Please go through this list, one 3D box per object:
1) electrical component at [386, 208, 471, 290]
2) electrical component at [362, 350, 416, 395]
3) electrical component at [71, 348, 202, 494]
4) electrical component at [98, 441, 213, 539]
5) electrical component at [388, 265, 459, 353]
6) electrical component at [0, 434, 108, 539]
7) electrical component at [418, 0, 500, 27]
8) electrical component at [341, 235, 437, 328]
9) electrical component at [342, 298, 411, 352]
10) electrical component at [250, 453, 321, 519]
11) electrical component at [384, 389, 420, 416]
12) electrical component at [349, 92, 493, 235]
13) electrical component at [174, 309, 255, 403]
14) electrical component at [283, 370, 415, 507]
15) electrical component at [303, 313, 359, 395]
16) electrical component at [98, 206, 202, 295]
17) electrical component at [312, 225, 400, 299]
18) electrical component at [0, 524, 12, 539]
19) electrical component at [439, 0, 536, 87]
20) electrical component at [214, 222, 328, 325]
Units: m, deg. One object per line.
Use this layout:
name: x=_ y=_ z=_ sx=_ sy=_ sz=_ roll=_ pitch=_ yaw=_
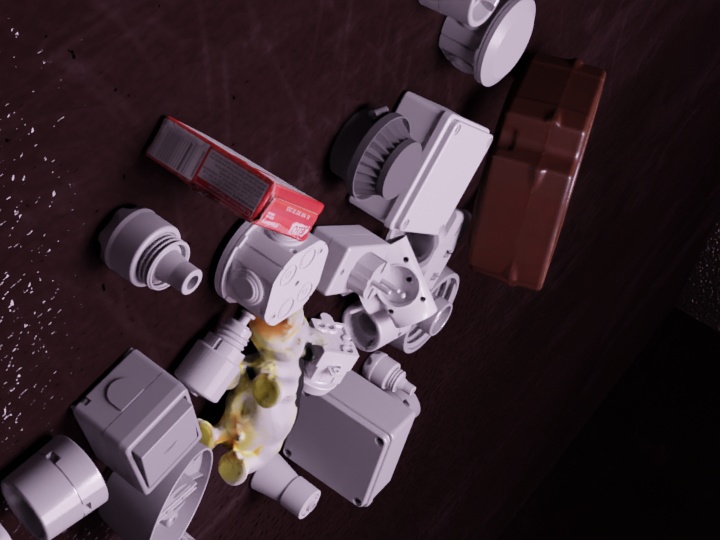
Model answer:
electrical component: x=0.061 y=-0.028 z=1.048 sx=0.089 sy=0.050 sz=0.056 roll=-62 pitch=160 yaw=12
electrical component: x=0.034 y=0.117 z=1.185 sx=0.035 sy=0.061 sz=0.035 roll=-46 pitch=157 yaw=-26
electrical component: x=-0.152 y=0.113 z=0.762 sx=0.061 sy=0.061 sz=0.096 roll=-47 pitch=157 yaw=-25
electrical component: x=-0.155 y=0.175 z=0.843 sx=0.099 sy=0.064 sz=0.099 roll=-46 pitch=158 yaw=-26
electrical component: x=0.062 y=0.037 z=1.130 sx=0.108 sy=0.060 sz=0.108 roll=-46 pitch=157 yaw=-26
electrical component: x=-0.202 y=0.144 z=0.707 sx=0.047 sy=0.055 sz=0.055 roll=-37 pitch=152 yaw=-34
electrical component: x=0.078 y=-0.217 z=0.816 sx=0.055 sy=0.047 sz=0.055 roll=-46 pitch=157 yaw=-26
electrical component: x=0.022 y=0.017 z=1.008 sx=0.079 sy=0.077 sz=0.044 roll=-22 pitch=-172 yaw=12
electrical component: x=0.016 y=0.048 z=1.056 sx=0.047 sy=0.055 sz=0.055 roll=-30 pitch=147 yaw=-43
electrical component: x=-0.073 y=0.221 z=1.092 sx=0.044 sy=0.065 sz=0.044 roll=-46 pitch=157 yaw=-26
electrical component: x=0.035 y=0.164 z=1.271 sx=0.047 sy=0.055 sz=0.055 roll=-38 pitch=152 yaw=-33
electrical component: x=0.055 y=-0.090 z=0.936 sx=0.108 sy=0.056 sz=0.109 roll=-61 pitch=159 yaw=11
electrical component: x=-0.108 y=0.065 z=0.821 sx=0.078 sy=0.040 sz=0.040 roll=-55 pitch=159 yaw=-7
electrical component: x=-0.013 y=0.164 z=1.083 sx=0.056 sy=0.109 sz=0.108 roll=-36 pitch=151 yaw=-48
electrical component: x=-0.035 y=0.082 z=0.991 sx=0.048 sy=0.066 sz=0.055 roll=11 pitch=124 yaw=-31
electrical component: x=-0.123 y=-0.008 z=0.647 sx=0.043 sy=0.062 sz=0.043 roll=-46 pitch=157 yaw=-26
electrical component: x=0.000 y=0.000 z=0.917 sx=0.047 sy=0.076 sz=0.083 roll=-63 pitch=159 yaw=15
electrical component: x=-0.253 y=0.173 z=0.648 sx=0.077 sy=0.043 sz=0.079 roll=-39 pitch=153 yaw=-39
electrical component: x=0.108 y=-0.199 z=0.903 sx=0.080 sy=0.051 sz=0.080 roll=-46 pitch=157 yaw=-26
electrical component: x=-0.066 y=-0.003 z=0.800 sx=0.080 sy=0.051 sz=0.080 roll=-47 pitch=158 yaw=-26
